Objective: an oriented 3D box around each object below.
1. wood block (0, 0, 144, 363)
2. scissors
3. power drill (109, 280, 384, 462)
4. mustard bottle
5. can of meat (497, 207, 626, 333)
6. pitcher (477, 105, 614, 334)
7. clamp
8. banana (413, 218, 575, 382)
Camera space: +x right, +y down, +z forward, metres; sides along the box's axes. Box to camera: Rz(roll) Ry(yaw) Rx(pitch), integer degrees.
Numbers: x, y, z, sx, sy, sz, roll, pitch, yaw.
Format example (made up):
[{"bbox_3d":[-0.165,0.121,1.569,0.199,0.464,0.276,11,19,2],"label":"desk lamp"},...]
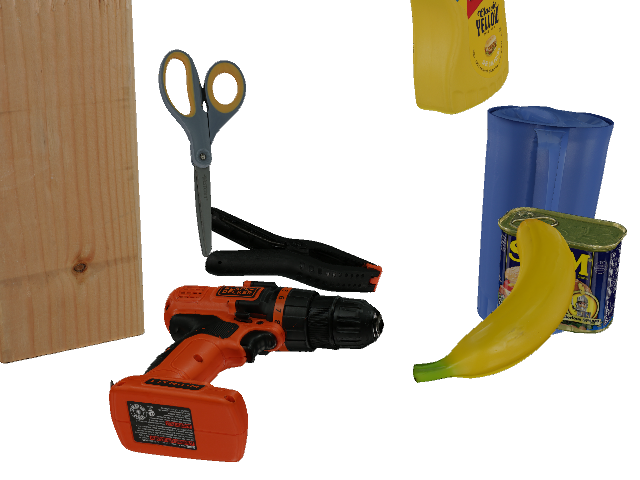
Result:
[{"bbox_3d":[-0.161,-0.046,0.617,0.090,0.206,0.090,-10,25,-28],"label":"wood block"},{"bbox_3d":[-0.101,-0.092,1.040,0.096,0.202,0.016,-17,-2,-25],"label":"scissors"},{"bbox_3d":[-0.059,0.092,0.809,0.185,0.057,0.187,1,23,19],"label":"power drill"},{"bbox_3d":[0.101,-0.197,0.785,0.058,0.191,0.096,17,40,35],"label":"mustard bottle"},{"bbox_3d":[0.200,0.026,0.899,0.102,0.084,0.057,12,27,28],"label":"can of meat"},{"bbox_3d":[0.235,-0.021,1.162,0.149,0.243,0.145,-7,19,-35],"label":"pitcher"},{"bbox_3d":[-0.035,0.022,1.153,0.210,0.036,0.164,16,18,-7],"label":"clamp"},{"bbox_3d":[0.132,0.035,0.705,0.070,0.037,0.197,13,34,28],"label":"banana"}]
